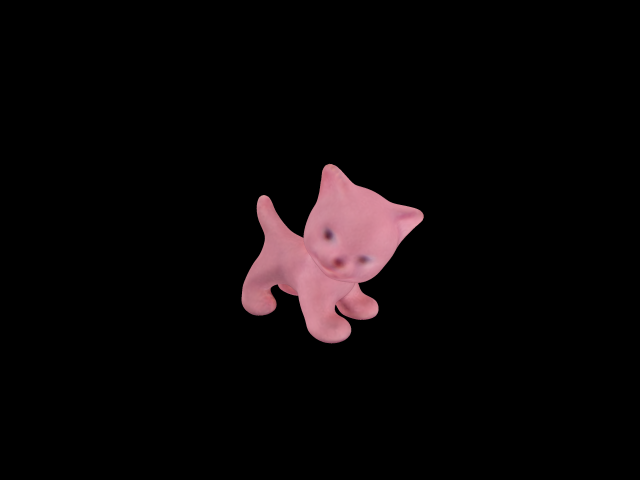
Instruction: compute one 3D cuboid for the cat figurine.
[{"bbox_3d":[0.004,0.001,0.400,0.127,0.118,0.067,14,24,34],"label":"cat figurine"}]
